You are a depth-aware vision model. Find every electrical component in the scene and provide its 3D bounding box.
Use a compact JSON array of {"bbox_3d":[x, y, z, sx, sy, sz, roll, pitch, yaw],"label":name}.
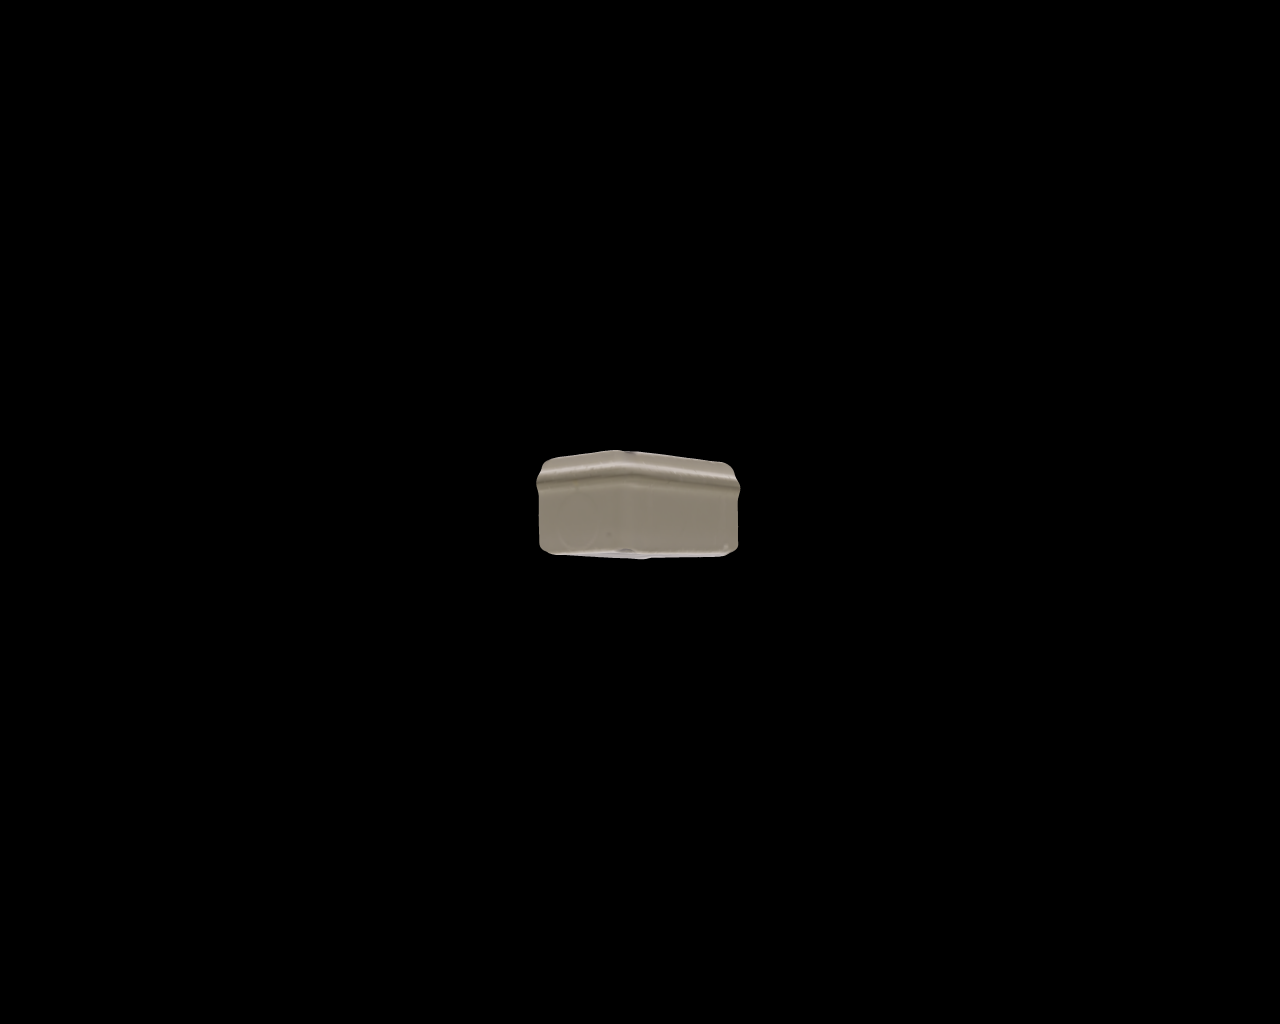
[{"bbox_3d":[0.001,-0.003,0.650,0.078,0.057,0.113,-4,-6,39],"label":"electrical component"}]
